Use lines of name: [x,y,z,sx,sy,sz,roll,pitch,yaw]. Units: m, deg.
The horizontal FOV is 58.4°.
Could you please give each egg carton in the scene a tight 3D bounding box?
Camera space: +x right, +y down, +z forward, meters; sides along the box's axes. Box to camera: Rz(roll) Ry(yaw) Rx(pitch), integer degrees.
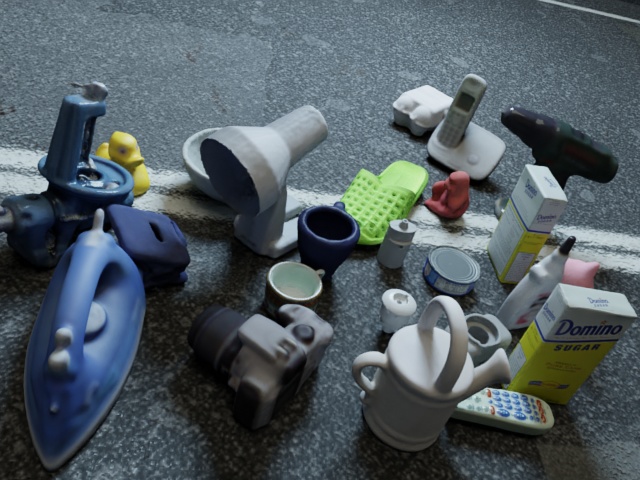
egg carton: [0.237,-0.291,1.287,0.107,0.069,0.151,38,44,24]

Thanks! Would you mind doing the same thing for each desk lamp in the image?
desk lamp: [-0.071,-0.083,0.823,0.117,0.213,0.204,38,44,24]

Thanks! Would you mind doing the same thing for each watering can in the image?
watering can: [0.127,0.142,0.645,0.173,0.194,0.100,-8,45,-27]

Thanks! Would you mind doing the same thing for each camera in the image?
camera: [-0.074,0.120,0.673,0.136,0.101,0.143,32,42,17]

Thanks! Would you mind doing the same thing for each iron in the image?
iron: [-0.256,0.091,0.611,0.119,0.141,0.258,6,41,-12]

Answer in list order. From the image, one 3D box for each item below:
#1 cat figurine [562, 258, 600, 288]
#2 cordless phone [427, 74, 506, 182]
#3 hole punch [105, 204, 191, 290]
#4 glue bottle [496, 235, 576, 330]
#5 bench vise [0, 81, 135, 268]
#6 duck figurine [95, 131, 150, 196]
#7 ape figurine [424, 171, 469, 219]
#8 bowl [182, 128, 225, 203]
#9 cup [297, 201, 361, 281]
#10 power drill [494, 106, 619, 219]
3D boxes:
cat figurine: [0.383,0.084,0.863,0.067,0.118,0.127,9,40,-9]
cordless phone: [0.308,-0.223,1.141,0.147,0.185,0.094,32,42,17]
hole punch: [-0.229,0.003,0.763,0.101,0.091,0.108,-12,47,-30]
glue bottle: [0.321,0.060,0.826,0.078,0.173,0.037,-9,46,-28]
bench vise: [-0.316,-0.079,0.727,0.121,0.220,0.207,19,39,3]
duck figurine: [-0.309,-0.129,0.892,0.104,0.086,0.078,37,43,23]
ape figurine: [0.239,-0.085,1.029,0.076,0.092,0.078,12,40,-5]
bowl: [-0.143,-0.110,0.938,0.167,0.075,0.167,10,40,-8]
cup: [0.008,0.003,0.843,0.091,0.095,0.118,20,39,4]
power drill: [0.401,-0.122,1.038,0.229,0.208,0.075,14,39,-3]
